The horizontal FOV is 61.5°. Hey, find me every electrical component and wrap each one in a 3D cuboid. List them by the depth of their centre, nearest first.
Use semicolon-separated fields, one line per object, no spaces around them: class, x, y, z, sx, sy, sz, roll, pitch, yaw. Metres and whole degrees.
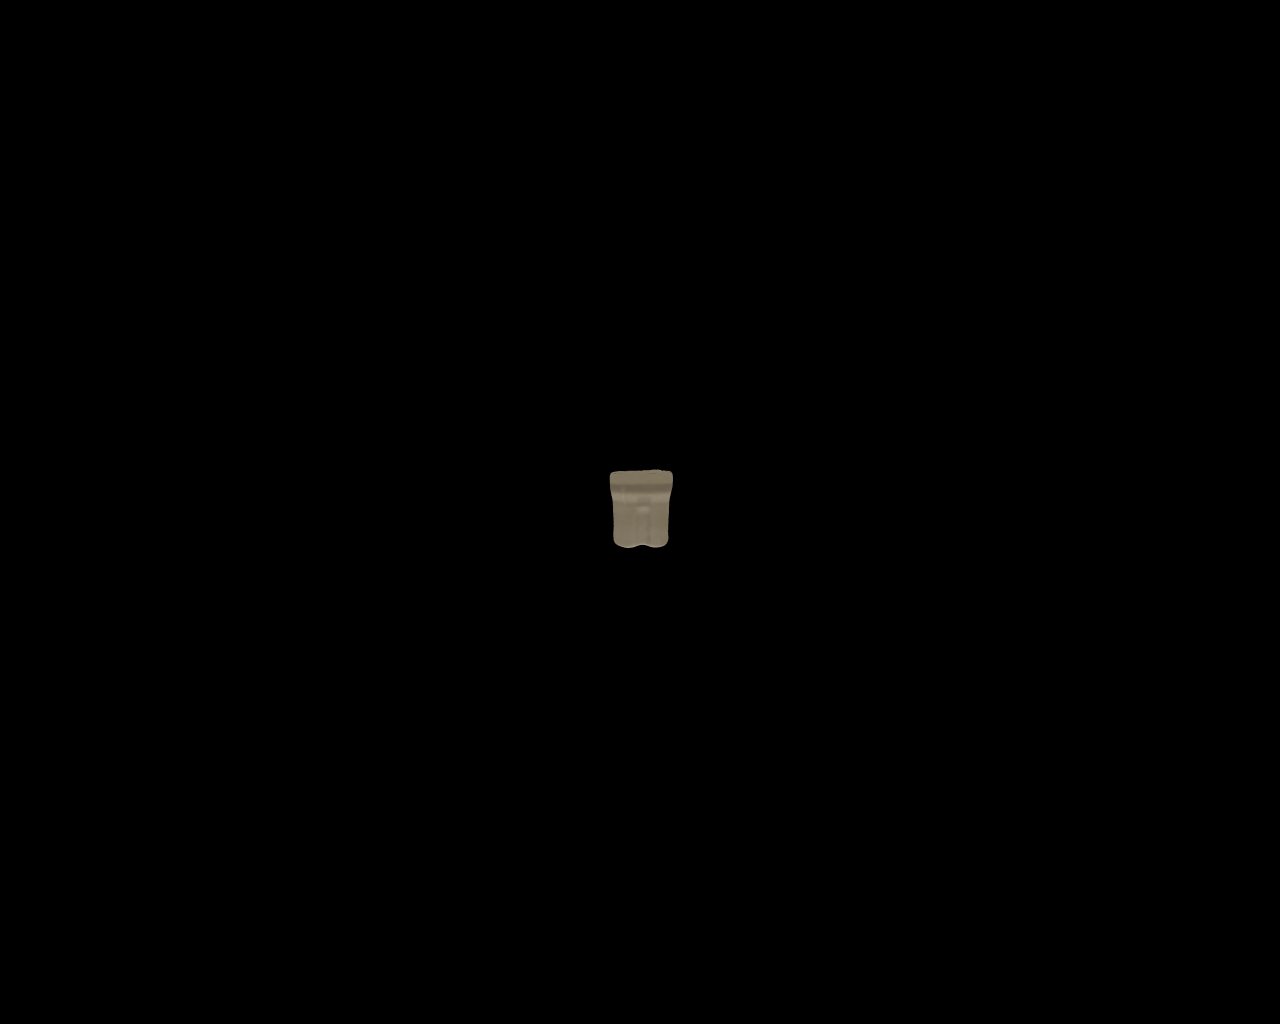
electrical component;0.001;-0.003;0.650;0.040;0.046;0.040;0;4;0
